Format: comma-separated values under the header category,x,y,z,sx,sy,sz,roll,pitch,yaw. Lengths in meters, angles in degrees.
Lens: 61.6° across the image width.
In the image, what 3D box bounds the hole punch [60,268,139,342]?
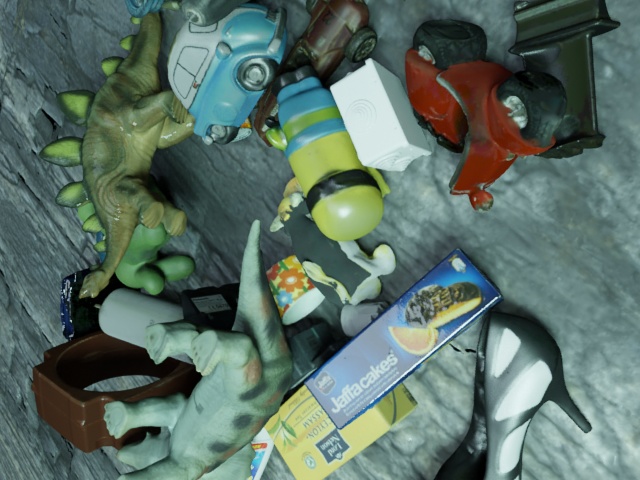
category,x,y,z,sx,sy,sz,roll,pitch,yaw
hole punch,-0.374,0.104,0.893,0.092,0.116,0.142,21,110,42

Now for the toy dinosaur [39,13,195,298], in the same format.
category,x,y,z,sx,sy,sz,roll,pitch,yaw
toy dinosaur,-0.250,-0.152,0.702,0.199,0.105,0.471,5,71,15

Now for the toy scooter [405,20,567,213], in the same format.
category,x,y,z,sx,sy,sz,roll,pitch,yaw
toy scooter,0.131,-0.104,0.474,0.184,0.075,0.135,-121,23,-44

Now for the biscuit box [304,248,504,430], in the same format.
category,x,y,z,sx,sy,sz,roll,pitch,yaw
biscuit box,0.081,0.097,0.523,0.202,0.059,0.063,-43,70,10

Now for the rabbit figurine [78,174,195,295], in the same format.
category,x,y,z,sx,sy,sz,roll,pitch,yaw
rabbit figurine,-0.261,0.010,0.806,0.159,0.121,0.170,35,136,22

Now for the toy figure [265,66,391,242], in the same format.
category,x,y,z,sx,sy,sz,roll,pitch,yaw
toy figure,0.002,-0.084,0.534,0.082,0.089,0.180,-24,86,26

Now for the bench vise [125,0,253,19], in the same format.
category,x,y,z,sx,sy,sz,roll,pitch,yaw
bench vise,-0.201,-0.312,0.615,0.224,0.240,0.128,46,128,41

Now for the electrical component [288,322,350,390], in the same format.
category,x,y,z,sx,sy,sz,roll,pitch,yaw
electrical component,-0.016,0.133,0.629,0.048,0.075,0.119,54,138,17

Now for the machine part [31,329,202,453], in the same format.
category,x,y,z,sx,sy,sz,roll,pitch,yaw
machine part,-0.287,0.207,0.782,0.201,0.201,0.087,16,110,34

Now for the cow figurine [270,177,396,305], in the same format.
category,x,y,z,sx,sy,sz,roll,pitch,yaw
cow figurine,-0.003,-0.001,0.593,0.167,0.098,0.068,48,129,21

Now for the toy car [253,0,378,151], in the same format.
category,x,y,z,sx,sy,sz,roll,pitch,yaw
toy car,-0.020,-0.187,0.603,0.202,0.053,0.089,-45,73,33

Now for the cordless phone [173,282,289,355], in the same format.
category,x,y,z,sx,sy,sz,roll,pitch,yaw
cordless phone,-0.128,0.152,0.685,0.089,0.146,0.184,38,119,37

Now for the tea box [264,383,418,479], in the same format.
category,x,y,z,sx,sy,sz,roll,pitch,yaw
tea box,0.019,0.206,0.630,0.098,0.068,0.169,52,123,20

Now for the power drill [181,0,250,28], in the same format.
category,x,y,z,sx,sy,sz,roll,pitch,yaw
power drill,0.004,-0.271,0.497,0.208,0.085,0.232,10,61,27

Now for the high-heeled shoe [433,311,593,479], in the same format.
category,x,y,z,sx,sy,sz,roll,pitch,yaw
high-heeled shoe,0.135,0.184,0.510,0.145,0.086,0.248,45,106,-3

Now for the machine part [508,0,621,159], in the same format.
category,x,y,z,sx,sy,sz,roll,pitch,yaw
machine part,0.204,-0.138,0.447,0.084,0.039,0.138,-3,95,33

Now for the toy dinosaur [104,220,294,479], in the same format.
category,x,y,z,sx,sy,sz,roll,pitch,yaw
toy dinosaur,-0.101,0.163,0.575,0.404,0.192,0.131,-52,55,20

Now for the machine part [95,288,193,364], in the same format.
category,x,y,z,sx,sy,sz,roll,pitch,yaw
machine part,-0.235,0.124,0.786,0.243,0.079,0.079,13,106,25

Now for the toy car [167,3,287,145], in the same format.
category,x,y,z,sx,sy,sz,roll,pitch,yaw
toy car,-0.105,-0.185,0.565,0.161,0.103,0.109,-45,27,38

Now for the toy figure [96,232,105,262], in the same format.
category,x,y,z,sx,sy,sz,roll,pitch,yaw
toy figure,-0.336,-0.032,0.869,0.064,0.058,0.154,15,111,57
